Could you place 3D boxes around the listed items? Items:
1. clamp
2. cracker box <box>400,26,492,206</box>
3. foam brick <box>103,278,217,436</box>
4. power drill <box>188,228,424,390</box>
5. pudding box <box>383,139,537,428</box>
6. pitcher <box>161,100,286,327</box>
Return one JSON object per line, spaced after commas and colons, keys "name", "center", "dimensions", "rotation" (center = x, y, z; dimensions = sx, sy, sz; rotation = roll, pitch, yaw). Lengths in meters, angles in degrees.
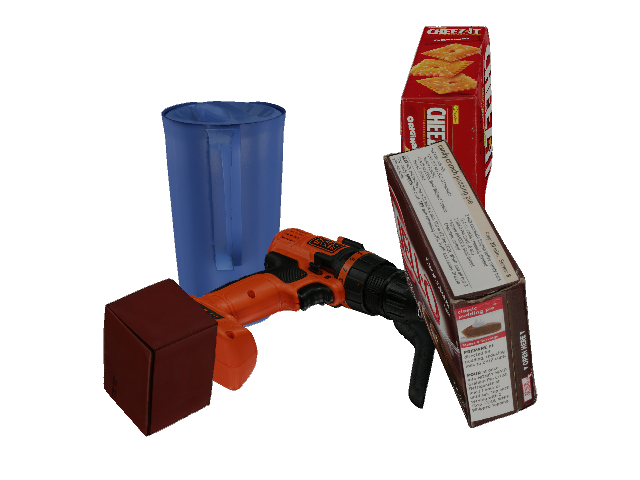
{"name": "clamp", "center": [0.132, 0.096, 1.091], "dimensions": [0.120, 0.171, 0.039], "rotation": [0, -44, -14]}
{"name": "cracker box", "center": [0.121, -0.091, 0.987], "dimensions": [0.072, 0.164, 0.213], "rotation": [2, 27, 12]}
{"name": "foam brick", "center": [-0.103, 0.074, 0.682], "dimensions": [0.051, 0.078, 0.053], "rotation": [-24, 49, -35]}
{"name": "power drill", "center": [-0.023, 0.055, 0.884], "dimensions": [0.187, 0.057, 0.185], "rotation": [-24, 29, -37]}
{"name": "pudding box", "center": [0.067, 0.019, 0.521], "dimensions": [0.039, 0.090, 0.113], "rotation": [-19, 42, -3]}
{"name": "pitcher", "center": [-0.104, -0.027, 1.171], "dimensions": [0.145, 0.243, 0.148], "rotation": [15, 24, 39]}
